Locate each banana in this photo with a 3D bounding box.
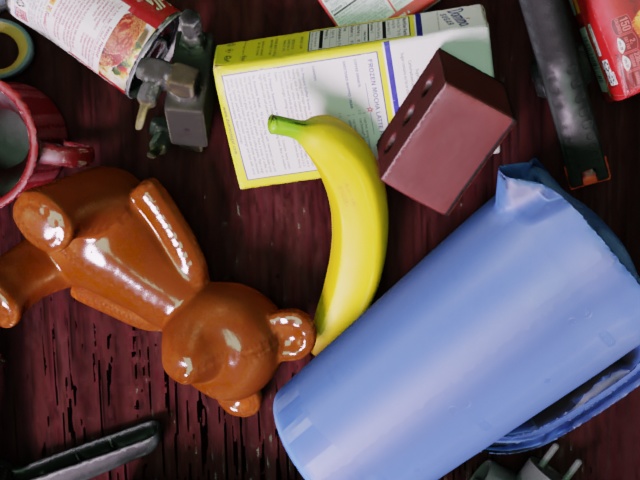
[{"bbox_3d":[0.013,-0.007,0.703,0.069,0.037,0.198,-14,124,-5],"label":"banana"}]

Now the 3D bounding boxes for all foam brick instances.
[{"bbox_3d":[0.075,-0.066,0.654,0.051,0.053,0.078,24,120,-15],"label":"foam brick"}]

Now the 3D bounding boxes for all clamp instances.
[{"bbox_3d":[-0.221,0.176,0.769,0.164,0.036,0.210,23,108,-13],"label":"clamp"},{"bbox_3d":[0.148,-0.109,0.661,0.039,0.120,0.171,-16,103,21],"label":"clamp"}]

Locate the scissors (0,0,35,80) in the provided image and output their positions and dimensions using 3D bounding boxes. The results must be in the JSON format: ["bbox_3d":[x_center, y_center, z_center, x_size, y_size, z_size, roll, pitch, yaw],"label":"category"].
[{"bbox_3d":[-0.288,-0.132,0.759,0.202,0.016,0.096,-28,93,9],"label":"scissors"}]

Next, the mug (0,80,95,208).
[{"bbox_3d":[-0.210,-0.066,0.724,0.117,0.081,0.093,7,98,6],"label":"mug"}]

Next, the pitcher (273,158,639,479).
[{"bbox_3d":[0.097,0.078,0.690,0.243,0.144,0.149,-40,73,13],"label":"pitcher"}]

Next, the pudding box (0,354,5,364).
[{"bbox_3d":[-0.302,0.086,0.776,0.113,0.039,0.090,-35,93,11],"label":"pudding box"}]

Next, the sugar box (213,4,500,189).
[{"bbox_3d":[0.025,-0.093,0.698,0.176,0.048,0.093,-8,124,5],"label":"sugar box"}]

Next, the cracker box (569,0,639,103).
[{"bbox_3d":[0.256,-0.199,0.659,0.214,0.072,0.164,-20,95,8],"label":"cracker box"}]

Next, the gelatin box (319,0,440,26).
[{"bbox_3d":[0.030,-0.179,0.709,0.073,0.030,0.089,-33,92,11],"label":"gelatin box"}]

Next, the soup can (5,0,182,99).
[{"bbox_3d":[-0.149,-0.151,0.714,0.102,0.068,0.068,34,99,2],"label":"soup can"}]
